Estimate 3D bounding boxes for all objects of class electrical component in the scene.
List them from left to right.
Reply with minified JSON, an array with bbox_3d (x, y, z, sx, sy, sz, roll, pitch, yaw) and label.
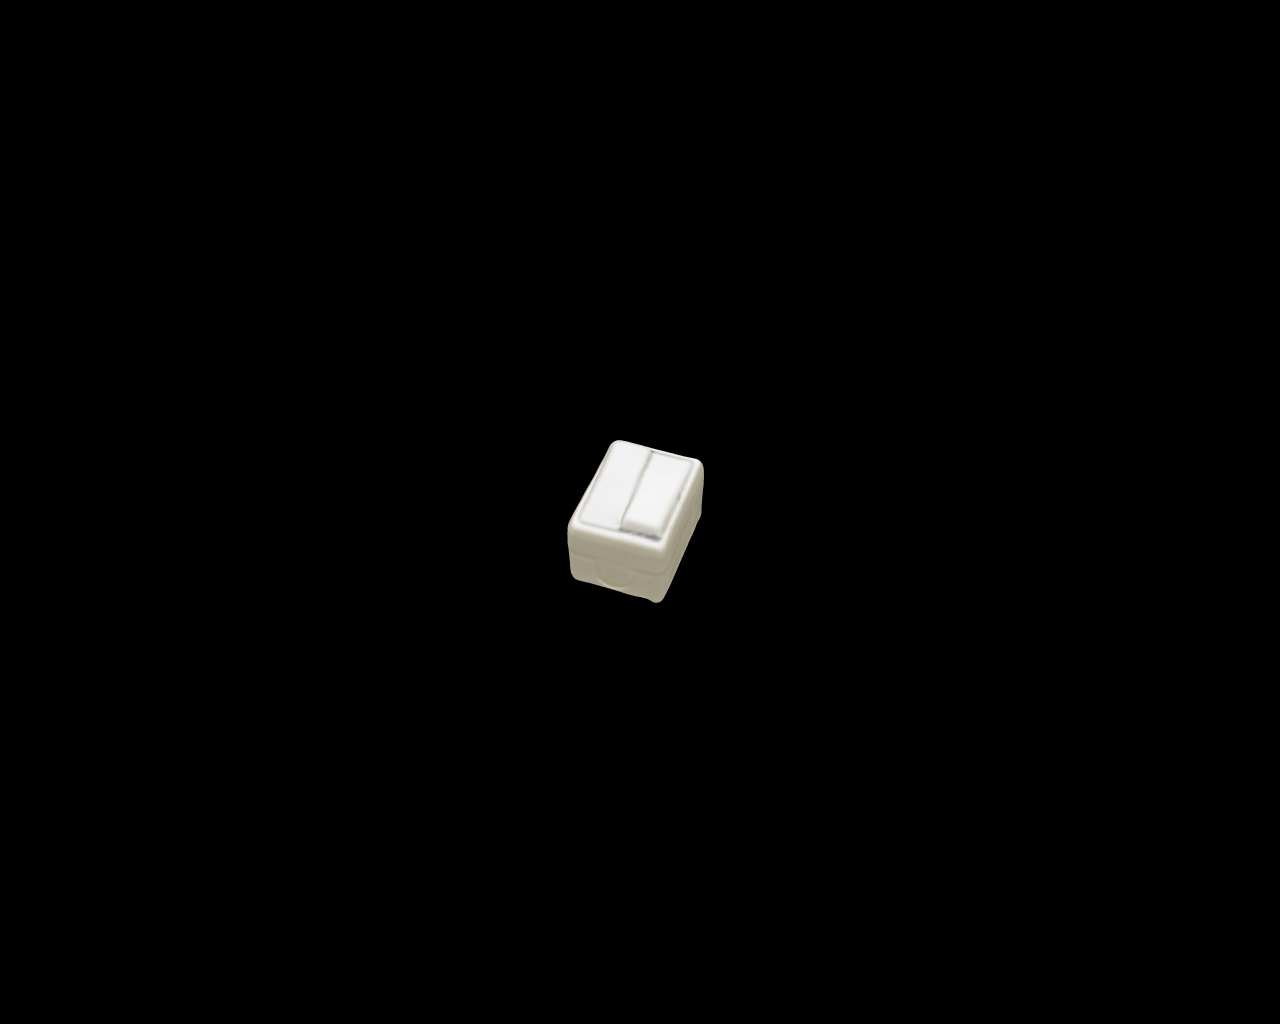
[{"bbox_3d":[0.001,-0.003,0.650,0.062,0.096,0.061,16,-39,13],"label":"electrical component"}]
